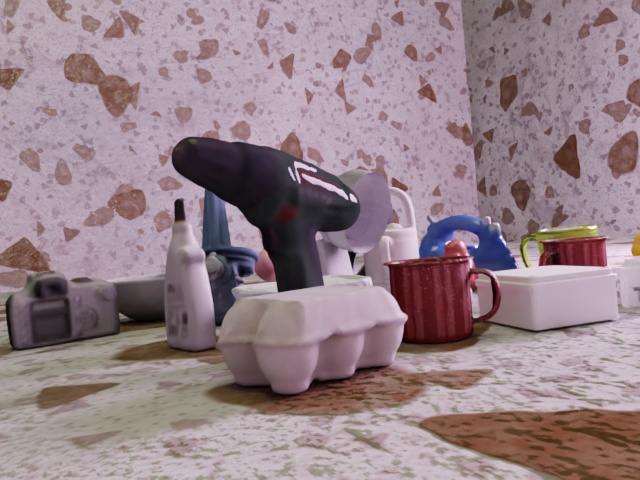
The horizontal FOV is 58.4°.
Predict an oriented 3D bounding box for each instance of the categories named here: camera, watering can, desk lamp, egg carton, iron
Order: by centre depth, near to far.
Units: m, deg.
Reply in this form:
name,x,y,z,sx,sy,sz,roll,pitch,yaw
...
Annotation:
name,x,y,z,sx,sy,sz,roll,pitch,yaw
egg carton,-0.005,0.077,0.479,0.151,0.069,0.107,-5,0,-43
camera,-0.382,0.094,0.834,0.144,0.101,0.136,-5,0,-37
desk lamp,0.008,0.003,0.876,0.202,0.213,0.118,-5,0,39
watering can,0.124,0.002,1.032,0.101,0.194,0.173,-5,0,-8
iron,0.277,0.015,1.067,0.119,0.141,0.257,-5,0,-28

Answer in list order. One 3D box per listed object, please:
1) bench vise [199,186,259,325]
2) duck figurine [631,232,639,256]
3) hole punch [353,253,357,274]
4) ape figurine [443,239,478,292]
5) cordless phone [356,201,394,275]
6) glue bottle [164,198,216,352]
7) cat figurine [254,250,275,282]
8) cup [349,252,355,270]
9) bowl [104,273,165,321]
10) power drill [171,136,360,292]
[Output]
name,x,y,z,sx,sy,sz,roll,pitch,yaw
bench vise,-0.146,0.013,0.881,0.122,0.220,0.207,-5,0,-22
duck figurine,0.457,0.028,0.793,0.077,0.086,0.105,-5,0,16
hole punch,0.023,0.062,1.286,0.109,0.091,0.101,-5,0,-21
ape figurine,0.230,0.045,0.969,0.076,0.092,0.077,-5,0,-16
cordless phone,0.121,0.007,1.185,0.094,0.185,0.148,-5,0,20
glue bottle,-0.153,0.038,0.659,0.037,0.173,0.077,-5,0,-39
cat figurine,-0.085,0.059,1.109,0.067,0.118,0.127,-5,0,-38
cup,0.009,0.062,1.052,0.117,0.095,0.091,-5,0,-1
bowl,-0.287,0.098,0.983,0.167,0.075,0.167,-5,0,0
power drill,-0.039,0.010,0.559,0.075,0.208,0.230,-5,0,37
